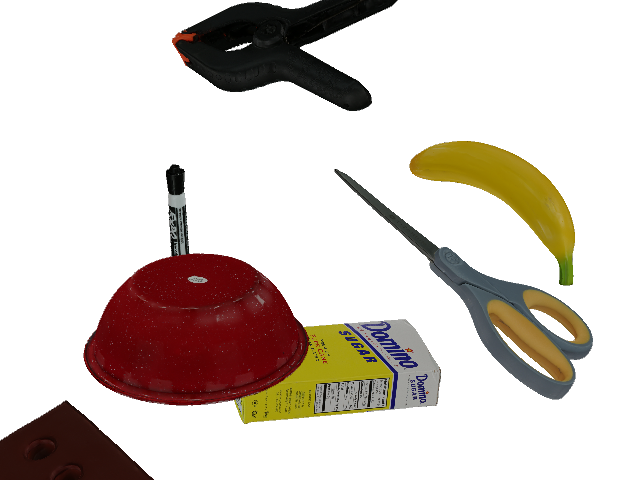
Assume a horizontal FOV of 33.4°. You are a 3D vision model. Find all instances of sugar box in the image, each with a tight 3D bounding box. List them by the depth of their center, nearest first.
[{"bbox_3d":[0.008,0.112,0.941,0.176,0.048,0.093,-6,27,-14],"label":"sugar box"}]

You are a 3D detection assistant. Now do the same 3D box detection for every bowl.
[{"bbox_3d":[-0.088,0.052,0.759,0.162,0.055,0.162,0,23,0],"label":"bowl"}]

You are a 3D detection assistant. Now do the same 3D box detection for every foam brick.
[{"bbox_3d":[-0.111,0.122,0.483,0.052,0.051,0.078,-31,45,-33],"label":"foam brick"}]

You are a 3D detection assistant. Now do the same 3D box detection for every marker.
[{"bbox_3d":[-0.145,-0.021,1.084,0.020,0.121,0.020,0,29,0],"label":"marker"}]

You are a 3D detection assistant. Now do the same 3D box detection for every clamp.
[{"bbox_3d":[-0.023,-0.152,0.789,0.172,0.120,0.039,11,-36,23],"label":"clamp"}]

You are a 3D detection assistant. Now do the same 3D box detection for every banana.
[{"bbox_3d":[0.146,-0.042,0.890,0.037,0.070,0.198,6,27,-43],"label":"banana"}]

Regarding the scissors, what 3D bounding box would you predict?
[{"bbox_3d":[0.098,0.018,0.679,0.096,0.016,0.202,-8,49,-44],"label":"scissors"}]
